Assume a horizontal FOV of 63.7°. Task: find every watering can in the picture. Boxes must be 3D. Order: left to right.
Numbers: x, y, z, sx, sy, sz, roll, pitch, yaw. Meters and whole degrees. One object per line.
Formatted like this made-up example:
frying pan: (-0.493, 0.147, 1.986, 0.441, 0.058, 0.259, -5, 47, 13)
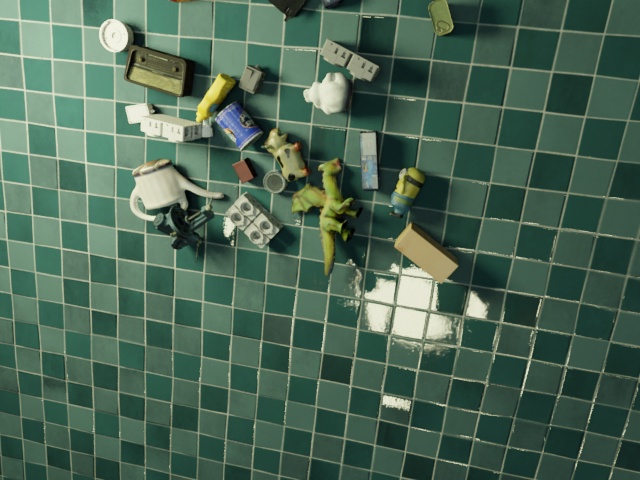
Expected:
watering can: (-0.547, -0.196, 1.906, 0.347, 0.105, 0.222, -17, 105, 3)

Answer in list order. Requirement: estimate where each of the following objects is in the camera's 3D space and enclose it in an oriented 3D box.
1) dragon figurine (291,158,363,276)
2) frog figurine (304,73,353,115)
dragon figurine: (0.006, -0.093, 1.839, 0.244, 0.123, 0.405, 29, 107, 20)
frog figurine: (0.026, -0.486, 1.702, 0.159, 0.126, 0.134, 5, 127, -2)
